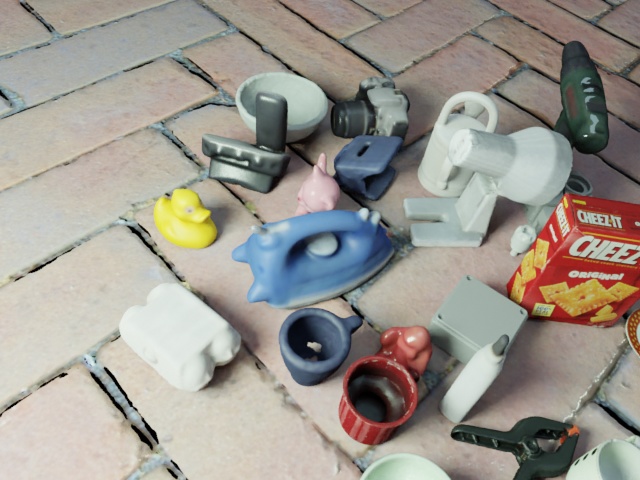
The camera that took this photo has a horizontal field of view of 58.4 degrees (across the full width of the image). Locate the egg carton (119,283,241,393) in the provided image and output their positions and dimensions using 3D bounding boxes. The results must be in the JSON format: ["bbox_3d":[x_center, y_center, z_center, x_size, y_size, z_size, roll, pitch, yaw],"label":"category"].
[{"bbox_3d":[-0.183,0.125,0.748,0.150,0.069,0.107,34,54,17],"label":"egg carton"}]

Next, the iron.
[{"bbox_3d":[0.008,0.003,0.834,0.259,0.141,0.118,-14,55,-20],"label":"iron"}]

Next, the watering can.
[{"bbox_3d":[0.242,-0.178,0.990,0.101,0.194,0.173,6,50,-5],"label":"watering can"}]

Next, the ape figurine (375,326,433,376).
[{"bbox_3d":[0.121,0.145,0.772,0.076,0.092,0.077,-7,53,-15],"label":"ape figurine"}]

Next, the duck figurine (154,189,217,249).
[{"bbox_3d":[-0.206,-0.043,0.870,0.104,0.086,0.078,28,52,13],"label":"duck figurine"}]

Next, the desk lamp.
[{"bbox_3d":[0.259,-0.087,0.906,0.203,0.213,0.118,-1,51,-11],"label":"desk lamp"}]

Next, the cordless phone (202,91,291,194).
[{"bbox_3d":[-0.117,-0.177,0.930,0.147,0.185,0.094,12,50,0],"label":"cordless phone"}]

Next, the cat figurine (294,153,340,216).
[{"bbox_3d":[-0.001,-0.083,0.918,0.067,0.118,0.128,9,50,-3],"label":"cat figurine"}]

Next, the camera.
[{"bbox_3d":[0.089,-0.247,1.078,0.137,0.101,0.143,-6,53,-14],"label":"camera"}]

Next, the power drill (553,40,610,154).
[{"bbox_3d":[0.448,-0.218,1.049,0.075,0.208,0.229,5,51,-6],"label":"power drill"}]

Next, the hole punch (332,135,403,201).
[{"bbox_3d":[0.080,-0.138,0.995,0.101,0.091,0.109,26,52,12],"label":"hole punch"}]

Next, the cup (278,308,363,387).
[{"bbox_3d":[0.000,0.144,0.749,0.118,0.095,0.091,-22,58,-25],"label":"cup"}]

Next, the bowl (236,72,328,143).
[{"bbox_3d":[-0.072,-0.231,1.054,0.167,0.075,0.167,5,51,-6],"label":"bowl"}]

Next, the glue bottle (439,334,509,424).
[{"bbox_3d":[0.201,0.165,0.717,0.037,0.173,0.078,36,54,19],"label":"glue bottle"}]
